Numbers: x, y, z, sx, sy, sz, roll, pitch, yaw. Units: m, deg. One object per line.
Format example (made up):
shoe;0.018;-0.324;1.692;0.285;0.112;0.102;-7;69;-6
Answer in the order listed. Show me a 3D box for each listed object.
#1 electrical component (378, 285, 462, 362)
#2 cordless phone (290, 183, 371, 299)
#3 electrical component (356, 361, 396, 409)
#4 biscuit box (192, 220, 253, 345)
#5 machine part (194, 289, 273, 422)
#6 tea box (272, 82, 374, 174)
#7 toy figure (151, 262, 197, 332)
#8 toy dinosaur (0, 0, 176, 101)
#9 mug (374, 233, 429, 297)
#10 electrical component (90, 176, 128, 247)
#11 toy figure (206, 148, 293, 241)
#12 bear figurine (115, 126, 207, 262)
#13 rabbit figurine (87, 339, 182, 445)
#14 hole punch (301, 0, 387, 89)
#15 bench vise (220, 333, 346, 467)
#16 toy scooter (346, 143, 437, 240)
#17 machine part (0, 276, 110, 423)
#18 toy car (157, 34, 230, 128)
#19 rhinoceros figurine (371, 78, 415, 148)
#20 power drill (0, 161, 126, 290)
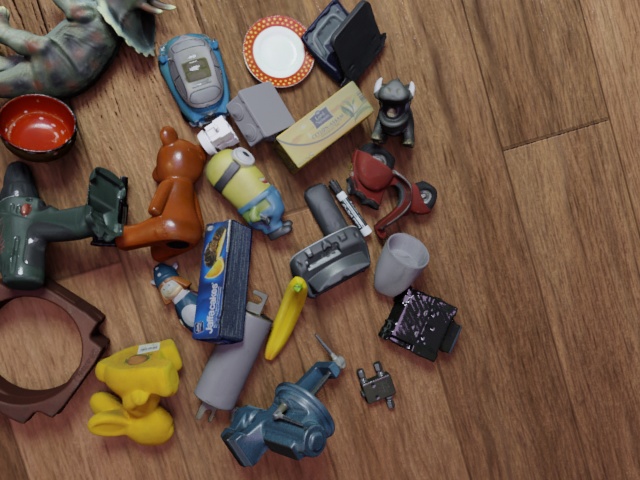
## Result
electrical component;0.194;0.158;1.007;0.134;0.058;0.115;24;88;-9
cordless phone;-0.003;-0.003;0.969;0.147;0.088;0.184;-28;84;-10
electrical component;0.107;0.278;1.009;0.063;0.021;0.094;-21;95;-9
biscuit box;-0.162;0.071;0.902;0.059;0.062;0.202;-8;69;31
machine part;-0.149;0.202;0.935;0.079;0.079;0.243;25;85;-10
tea box;0.003;-0.195;0.950;0.169;0.098;0.068;-37;96;-6
toy figure;-0.233;0.102;0.929;0.154;0.058;0.064;48;67;-6
toy dinosaur;-0.410;-0.307;0.869;0.192;0.131;0.405;44;89;-7
mug;0.138;0.044;0.980;0.081;0.110;0.107;17;130;-11
electrical component;-0.349;-0.048;0.897;0.048;0.075;0.119;2;94;-11
toy figure;-0.122;-0.078;0.935;0.089;0.082;0.180;-36;101;-16
bear figurine;-0.257;-0.077;0.901;0.132;0.120;0.196;-17;70;22
rabbit figurine;-0.299;0.272;0.892;0.162;0.122;0.173;-14;112;-17
hole punch;0.041;-0.356;0.963;0.142;0.092;0.115;-55;143;-15
bench vise;-0.046;0.285;0.925;0.240;0.224;0.128;-43;104;-38
toy scooter;0.116;-0.081;0.984;0.184;0.075;0.135;35;90;-11
machine part;-0.467;0.171;0.872;0.201;0.087;0.201;35;83;-9
toy car;-0.211;-0.277;0.908;0.109;0.103;0.161;-18;92;-9
rhinoceros figurine;0.133;-0.219;0.927;0.073;0.190;0.112;12;91;12
power drill;-0.409;-0.048;0.826;0.207;0.086;0.232;-12;65;9
